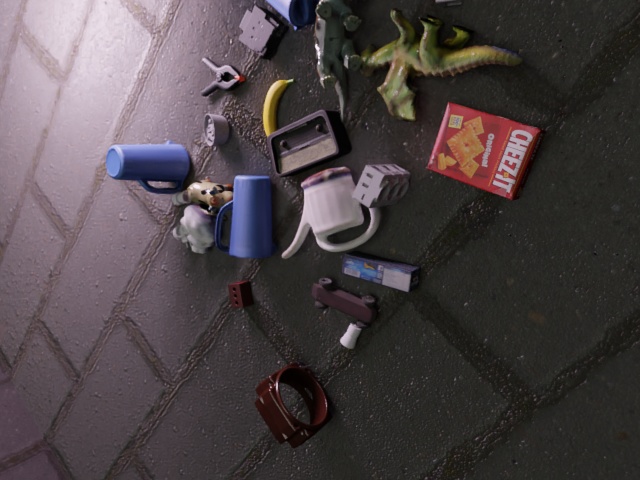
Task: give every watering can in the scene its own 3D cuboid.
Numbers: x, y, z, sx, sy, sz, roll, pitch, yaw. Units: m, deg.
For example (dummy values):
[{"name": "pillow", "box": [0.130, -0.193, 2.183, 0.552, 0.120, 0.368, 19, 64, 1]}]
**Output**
[{"name": "watering can", "box": [0.004, -0.071, 1.407, 0.345, 0.104, 0.225, -16, 87, 34]}]

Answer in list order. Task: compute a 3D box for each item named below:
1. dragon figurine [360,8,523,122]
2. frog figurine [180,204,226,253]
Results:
[{"name": "dragon figurine", "box": [0.241, -0.392, 1.205, 0.416, 0.123, 0.238, 41, 124, 33]}, {"name": "frog figurine", "box": [-0.394, -0.033, 1.673, 0.138, 0.123, 0.158, 30, 102, 6]}]
